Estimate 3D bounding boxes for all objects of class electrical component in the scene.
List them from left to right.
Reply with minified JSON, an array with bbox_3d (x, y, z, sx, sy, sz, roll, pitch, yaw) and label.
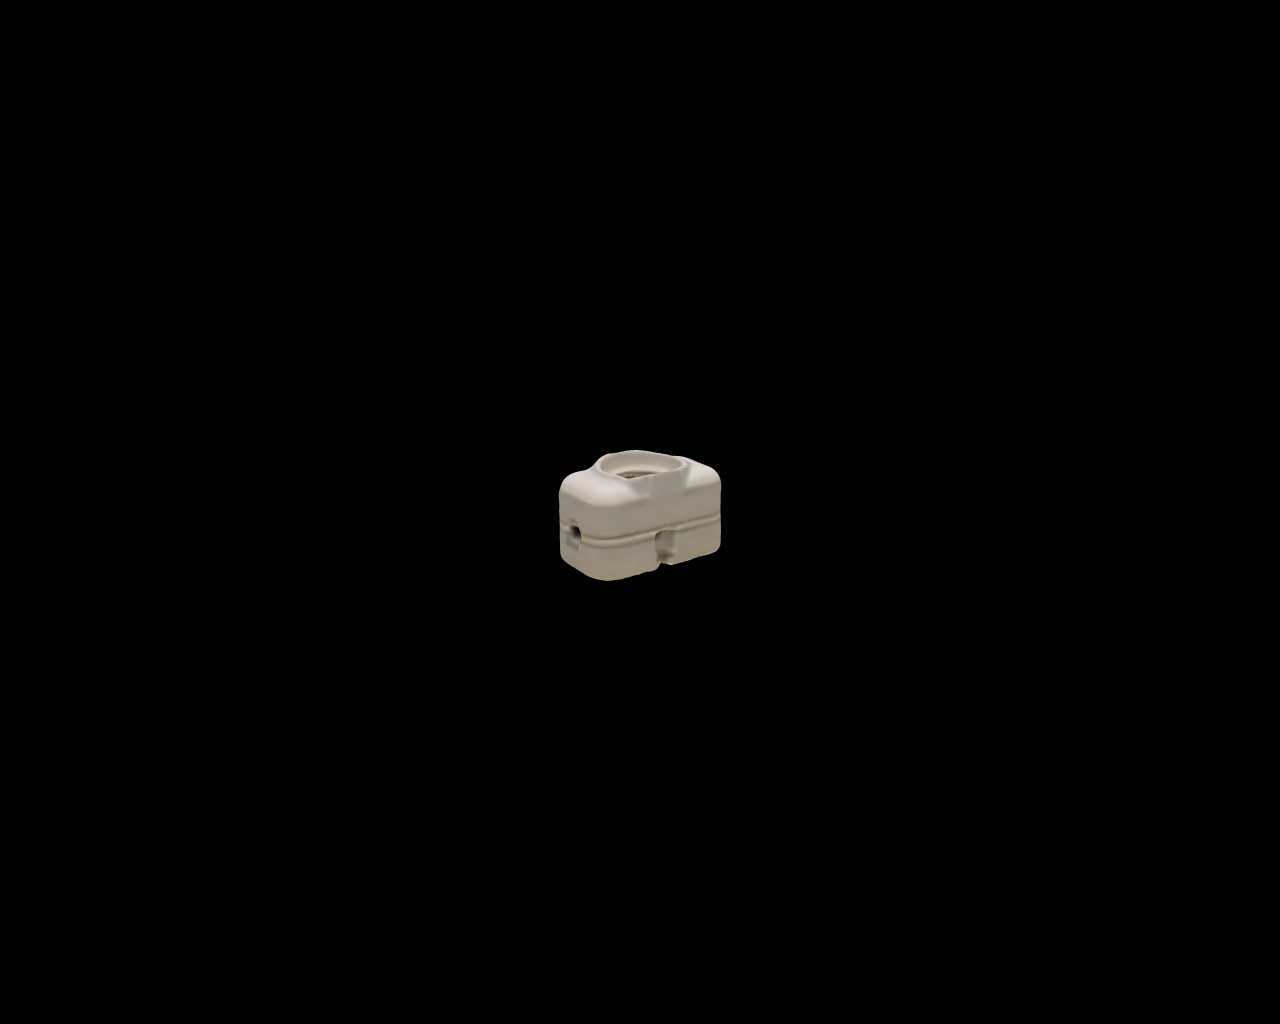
[{"bbox_3d":[0.001,-0.003,0.650,0.095,0.059,0.054,-12,23,-31],"label":"electrical component"}]
